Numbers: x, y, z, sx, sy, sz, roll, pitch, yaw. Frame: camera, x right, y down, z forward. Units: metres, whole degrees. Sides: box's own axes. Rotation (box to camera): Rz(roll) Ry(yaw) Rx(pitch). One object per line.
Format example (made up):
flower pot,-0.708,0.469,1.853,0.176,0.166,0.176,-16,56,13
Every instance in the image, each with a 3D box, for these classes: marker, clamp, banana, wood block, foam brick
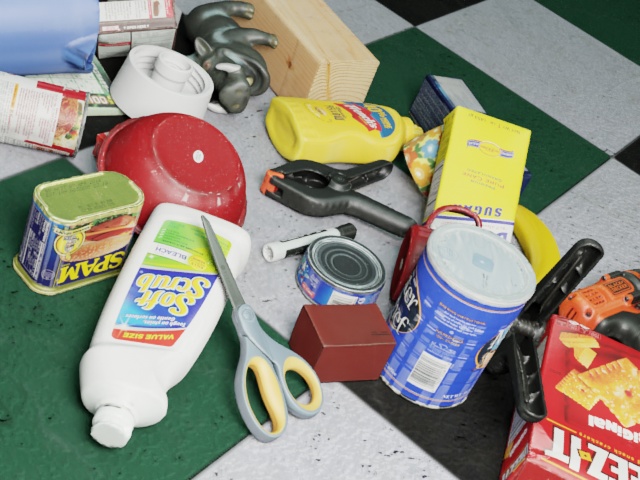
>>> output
marker,-0.007,0.001,1.089,0.120,0.020,0.020,-15,51,-41
clamp,0.024,-0.047,1.152,0.171,0.039,0.120,-2,38,-25
banana,0.236,0.022,1.186,0.069,0.037,0.197,24,36,-2
clamp,0.192,0.072,0.985,0.036,0.164,0.210,23,-1,-8
wood block,-0.028,-0.244,1.329,0.090,0.091,0.206,-7,46,-35
foam brick,0.019,0.093,0.960,0.078,0.051,0.053,2,42,-28

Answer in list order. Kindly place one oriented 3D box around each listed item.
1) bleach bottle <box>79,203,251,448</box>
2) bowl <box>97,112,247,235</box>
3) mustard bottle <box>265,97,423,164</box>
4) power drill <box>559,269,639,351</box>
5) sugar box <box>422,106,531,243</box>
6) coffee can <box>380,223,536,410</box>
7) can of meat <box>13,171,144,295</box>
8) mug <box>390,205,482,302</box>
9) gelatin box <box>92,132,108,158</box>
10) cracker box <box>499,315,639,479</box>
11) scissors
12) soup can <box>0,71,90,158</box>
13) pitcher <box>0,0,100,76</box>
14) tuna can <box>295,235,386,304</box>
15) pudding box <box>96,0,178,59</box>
bleach bottle,-0.132,0.073,0.893,0.102,0.068,0.250,21,38,-6
bowl,-0.131,-0.069,1.038,0.161,0.055,0.162,18,51,-25
mustard bottle,0.039,-0.126,1.244,0.191,0.058,0.096,-1,36,-31
power drill,0.370,0.105,1.141,0.184,0.057,0.188,-15,48,-37
sugar box,0.166,-0.048,1.154,0.093,0.048,0.176,16,69,-10
coffee can,0.119,0.070,0.969,0.102,0.140,0.103,15,37,-12
can of meat,-0.209,-0.009,0.932,0.101,0.084,0.057,-18,53,-43
mug,0.122,0.022,1.060,0.081,0.117,0.093,16,9,-3
gelatin box,-0.175,-0.085,1.096,0.089,0.030,0.073,-20,53,-43
cracker box,0.260,0.179,0.969,0.164,0.072,0.213,25,36,3
scissors,-0.048,0.074,0.916,0.096,0.016,0.202,8,60,-40
soup can,-0.284,-0.125,1.051,0.102,0.069,0.068,12,37,-16
pitcher,-0.357,-0.233,1.084,0.242,0.145,0.149,-10,11,-27
tuna can,0.021,0.034,1.051,0.086,0.034,0.086,15,36,-12
pudding box,-0.207,-0.235,1.190,0.090,0.113,0.039,-7,88,-11
